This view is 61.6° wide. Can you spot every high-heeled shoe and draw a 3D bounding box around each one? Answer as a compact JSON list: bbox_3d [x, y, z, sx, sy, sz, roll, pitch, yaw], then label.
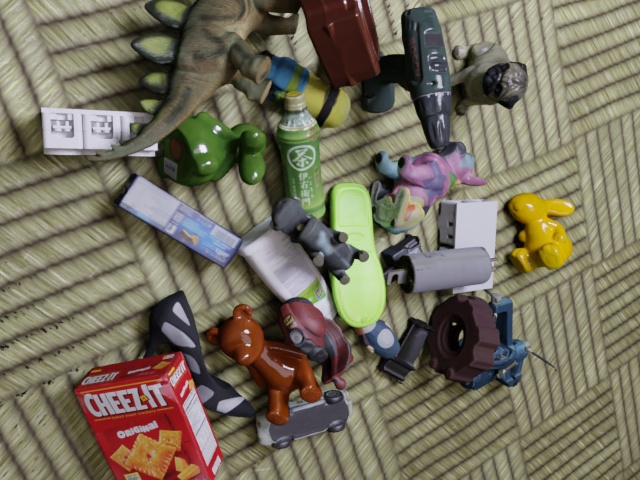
[{"bbox_3d":[-0.187,0.196,0.916,0.248,0.086,0.145,34,86,-20],"label":"high-heeled shoe"}]

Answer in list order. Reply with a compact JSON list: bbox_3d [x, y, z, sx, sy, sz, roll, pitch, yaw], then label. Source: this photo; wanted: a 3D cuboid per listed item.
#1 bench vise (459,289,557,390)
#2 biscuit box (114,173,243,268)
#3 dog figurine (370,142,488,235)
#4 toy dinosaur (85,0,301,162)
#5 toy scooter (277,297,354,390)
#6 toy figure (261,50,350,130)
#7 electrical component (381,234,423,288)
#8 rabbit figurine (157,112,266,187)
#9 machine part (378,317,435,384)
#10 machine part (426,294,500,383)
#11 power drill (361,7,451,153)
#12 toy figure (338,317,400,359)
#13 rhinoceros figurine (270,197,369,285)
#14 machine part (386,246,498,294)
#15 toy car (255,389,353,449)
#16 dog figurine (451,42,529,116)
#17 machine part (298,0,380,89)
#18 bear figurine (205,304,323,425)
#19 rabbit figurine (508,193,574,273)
[{"bbox_3d":[0.396,0.221,1.181,0.224,0.129,0.240,-11,112,-21],"label":"bench vise"},{"bbox_3d":[-0.226,-0.029,0.872,0.202,0.063,0.059,35,83,-27],"label":"biscuit box"},{"bbox_3d":[0.218,-0.101,1.048,0.219,0.109,0.191,2,98,-29],"label":"dog figurine"},{"bbox_3d":[-0.161,-0.278,0.791,0.199,0.105,0.471,22,63,2],"label":"toy dinosaur"},{"bbox_3d":[0.000,0.185,0.929,0.075,0.135,0.183,-39,118,16],"label":"toy scooter"},{"bbox_3d":[-0.032,-0.250,0.910,0.180,0.089,0.082,29,95,-28],"label":"toy figure"},{"bbox_3d":[0.159,0.050,1.077,0.119,0.048,0.074,-37,112,-15],"label":"electrical component"},{"bbox_3d":[-0.148,-0.151,0.843,0.170,0.159,0.121,-21,121,-42],"label":"rabbit figurine"},{"bbox_3d":[0.182,0.228,1.127,0.084,0.039,0.139,35,85,-21],"label":"machine part"},{"bbox_3d":[0.286,0.199,1.095,0.056,0.179,0.179,15,93,-23],"label":"machine part"},{"bbox_3d":[0.146,-0.265,0.929,0.086,0.207,0.231,-9,101,-17],"label":"power drill"},{"bbox_3d":[0.100,0.173,1.069,0.154,0.058,0.064,47,40,-23],"label":"toy figure"},{"bbox_3d":[-0.002,-0.003,0.894,0.073,0.112,0.190,-50,128,3],"label":"rhinoceros figurine"},{"bbox_3d":[0.240,0.056,1.038,0.243,0.079,0.079,-4,101,-18],"label":"machine part"},{"bbox_3d":[-0.027,0.342,1.038,0.202,0.056,0.073,-8,96,-26],"label":"toy car"},{"bbox_3d":[0.343,-0.321,1.020,0.121,0.191,0.172,33,83,-27],"label":"dog figurine"},{"bbox_3d":[0.032,-0.361,0.843,0.087,0.201,0.201,-12,63,13],"label":"machine part"},{"bbox_3d":[-0.101,0.212,0.940,0.120,0.132,0.195,-37,123,15],"label":"bear figurine"},{"bbox_3d":[0.490,-0.033,1.188,0.162,0.122,0.173,-33,93,-20],"label":"rabbit figurine"}]
